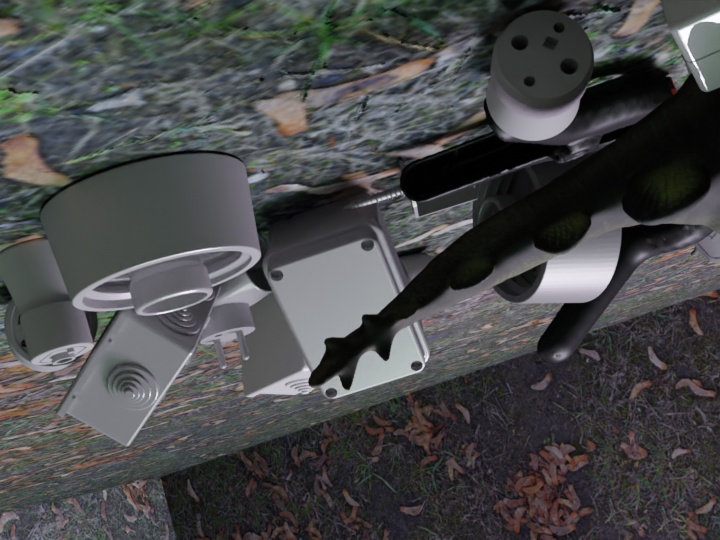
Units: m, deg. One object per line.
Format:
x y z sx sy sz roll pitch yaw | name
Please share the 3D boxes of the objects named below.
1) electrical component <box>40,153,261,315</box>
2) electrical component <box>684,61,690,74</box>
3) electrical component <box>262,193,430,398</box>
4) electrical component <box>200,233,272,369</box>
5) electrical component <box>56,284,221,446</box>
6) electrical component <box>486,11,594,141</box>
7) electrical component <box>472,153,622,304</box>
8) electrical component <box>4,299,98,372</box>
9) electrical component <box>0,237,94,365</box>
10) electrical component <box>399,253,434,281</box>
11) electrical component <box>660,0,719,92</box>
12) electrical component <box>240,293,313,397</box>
-0.103 -0.011 0.553 0.108 0.060 0.108 -17 170 -3 | electrical component
0.192 -0.106 0.568 0.040 0.046 0.040 -16 170 -3 | electrical component
-0.008 0.018 0.691 0.078 0.113 0.057 -18 -152 8 | electrical component
-0.092 0.024 0.704 0.077 0.079 0.043 -22 166 27 | electrical component
-0.130 0.045 0.647 0.099 0.048 0.099 -53 -168 24 | electrical component
0.081 -0.088 0.490 0.045 0.045 0.055 -17 169 1 | electrical component
0.110 -0.029 0.684 0.060 0.108 0.108 -7 167 -21 | electrical component
-0.197 0.037 0.680 0.055 0.055 0.047 -13 172 -22 | electrical component
-0.172 0.019 0.595 0.044 0.065 0.044 -18 168 -4 | electrical component
0.036 0.009 0.934 0.062 0.043 0.043 -11 168 -23 | electrical component
0.124 -0.116 0.378 0.047 0.065 0.077 -22 140 24 | electrical component
-0.052 0.048 0.848 0.048 0.099 0.100 7 157 -36 | electrical component
